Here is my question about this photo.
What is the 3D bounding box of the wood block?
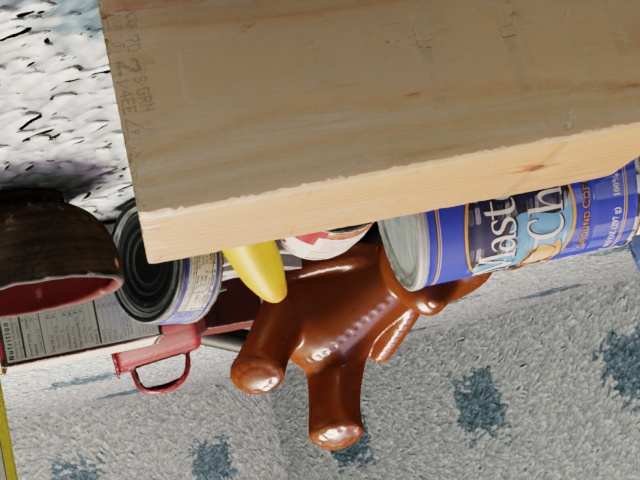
[{"bbox_3d":[0.024,-0.059,0.422,0.206,0.090,0.091,-11,170,-9],"label":"wood block"}]

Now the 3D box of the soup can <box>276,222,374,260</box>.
[{"bbox_3d":[0.003,-0.028,0.651,0.068,0.068,0.102,-11,171,-10],"label":"soup can"}]

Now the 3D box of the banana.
[{"bbox_3d":[-0.047,-0.018,0.618,0.037,0.070,0.198,-30,163,-11],"label":"banana"}]

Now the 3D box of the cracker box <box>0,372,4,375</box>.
[{"bbox_3d":[-0.314,0.079,0.868,0.213,0.072,0.164,-7,170,-35],"label":"cracker box"}]

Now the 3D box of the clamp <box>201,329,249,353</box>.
[{"bbox_3d":[-0.150,0.090,1.118,0.165,0.036,0.209,19,-172,40],"label":"clamp"}]

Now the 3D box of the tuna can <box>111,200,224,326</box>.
[{"bbox_3d":[-0.103,0.014,0.703,0.033,0.086,0.086,-1,165,-44],"label":"tuna can"}]

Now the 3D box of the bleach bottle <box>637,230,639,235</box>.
[{"bbox_3d":[0.222,-0.039,0.856,0.251,0.068,0.102,-13,-156,35],"label":"bleach bottle"}]

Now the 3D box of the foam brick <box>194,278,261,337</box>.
[{"bbox_3d":[-0.083,0.038,0.903,0.053,0.078,0.051,-9,172,-16],"label":"foam brick"}]

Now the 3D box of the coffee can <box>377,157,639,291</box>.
[{"bbox_3d":[0.111,-0.032,0.660,0.140,0.103,0.103,-11,171,-9],"label":"coffee can"}]

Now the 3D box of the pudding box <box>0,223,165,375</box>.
[{"bbox_3d":[-0.173,0.038,0.745,0.113,0.090,0.039,-10,170,-19],"label":"pudding box"}]

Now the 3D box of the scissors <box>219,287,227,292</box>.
[{"bbox_3d":[-0.133,0.031,0.831,0.096,0.016,0.202,15,172,-12],"label":"scissors"}]

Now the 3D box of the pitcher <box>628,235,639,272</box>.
[{"bbox_3d":[0.383,-0.026,0.901,0.243,0.149,0.144,-23,-173,20],"label":"pitcher"}]

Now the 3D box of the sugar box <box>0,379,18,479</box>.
[{"bbox_3d":[-0.271,0.105,0.745,0.093,0.176,0.048,-8,168,-22],"label":"sugar box"}]

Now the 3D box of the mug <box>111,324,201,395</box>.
[{"bbox_3d":[-0.155,0.083,0.978,0.081,0.117,0.093,-16,168,-13],"label":"mug"}]

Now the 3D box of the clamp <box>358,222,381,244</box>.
[{"bbox_3d":[-0.005,0.001,0.821,0.172,0.039,0.120,-16,152,18],"label":"clamp"}]
